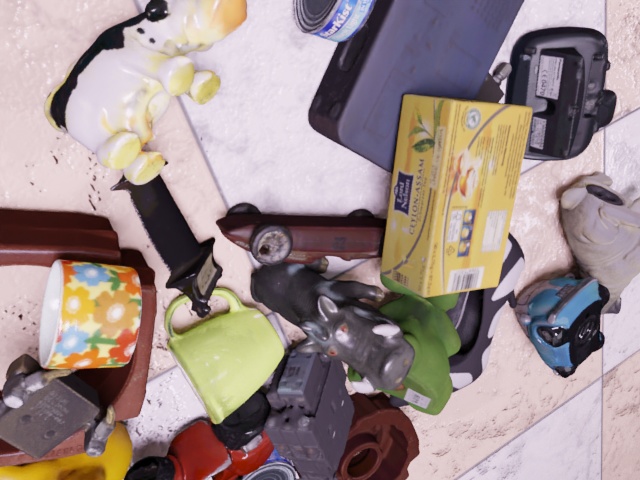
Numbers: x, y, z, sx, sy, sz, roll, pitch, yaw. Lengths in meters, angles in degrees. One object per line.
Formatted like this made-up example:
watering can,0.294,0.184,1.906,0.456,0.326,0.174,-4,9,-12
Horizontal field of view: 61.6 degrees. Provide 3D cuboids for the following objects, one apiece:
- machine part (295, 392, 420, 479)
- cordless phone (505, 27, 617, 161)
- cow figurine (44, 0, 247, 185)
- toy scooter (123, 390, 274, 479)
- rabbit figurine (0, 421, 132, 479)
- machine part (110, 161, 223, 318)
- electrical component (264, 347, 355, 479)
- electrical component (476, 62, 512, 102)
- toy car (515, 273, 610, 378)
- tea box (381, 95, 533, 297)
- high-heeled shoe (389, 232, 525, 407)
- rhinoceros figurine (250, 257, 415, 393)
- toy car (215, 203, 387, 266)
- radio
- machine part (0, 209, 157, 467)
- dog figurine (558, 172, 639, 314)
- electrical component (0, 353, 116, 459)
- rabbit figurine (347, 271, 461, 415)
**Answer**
machine part,0.049,0.286,0.717,0.179,0.056,0.179,-12,117,-24
cordless phone,0.304,-0.174,0.625,0.184,0.089,0.146,-22,122,-31
cow figurine,-0.130,-0.135,0.404,0.167,0.098,0.068,-54,168,2
toy scooter,-0.117,0.252,0.595,0.184,0.075,0.135,-28,133,-24
rabbit figurine,-0.249,0.220,0.484,0.173,0.163,0.121,-18,110,-40
machine part,-0.128,-0.005,0.475,0.039,0.084,0.138,-17,116,16
electrical component,-0.009,0.186,0.597,0.058,0.115,0.134,-6,128,20
electrical component,0.166,-0.162,0.580,0.063,0.021,0.094,38,93,-35
toy car,0.329,0.109,0.750,0.109,0.103,0.161,-38,131,-12
tea box,0.120,-0.041,0.486,0.098,0.068,0.169,-2,107,-31
high-heeled shoe,0.164,0.095,0.671,0.249,0.086,0.145,-39,124,-12
rhinoceros figurine,0.012,0.071,0.515,0.112,0.191,0.073,15,103,-52
toy car,-0.001,-0.002,0.527,0.202,0.089,0.053,-1,110,-29
radio,0.091,-0.177,0.503,0.131,0.073,0.229,18,103,-33
machine part,-0.246,0.079,0.440,0.201,0.087,0.200,1,113,-30
dog figurine,0.371,0.018,0.742,0.172,0.121,0.190,21,125,-1
electrical component,-0.204,0.128,0.405,0.078,0.045,0.102,-35,125,-11
rabbit figurine,0.104,0.082,0.606,0.158,0.121,0.170,74,36,-51
